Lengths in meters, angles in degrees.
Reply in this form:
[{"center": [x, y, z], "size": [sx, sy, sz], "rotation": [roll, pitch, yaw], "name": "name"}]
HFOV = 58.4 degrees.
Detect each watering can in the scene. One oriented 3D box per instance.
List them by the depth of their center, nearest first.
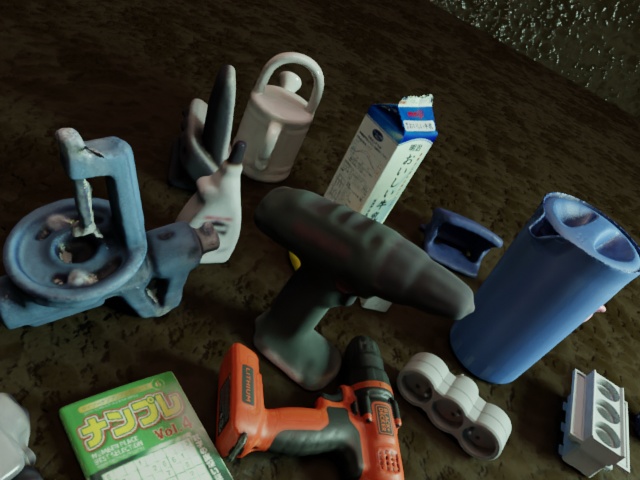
[{"center": [-0.062, -0.195, 0.859], "size": [0.101, 0.194, 0.172], "rotation": [6, 42, -28], "name": "watering can"}]

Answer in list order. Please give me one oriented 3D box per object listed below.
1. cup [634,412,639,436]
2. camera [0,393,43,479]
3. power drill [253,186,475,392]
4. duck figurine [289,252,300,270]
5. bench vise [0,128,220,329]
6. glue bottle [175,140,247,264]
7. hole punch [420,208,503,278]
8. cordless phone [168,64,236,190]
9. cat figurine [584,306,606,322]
[{"center": [0.471, 0.230, 0.785], "size": [0.092, 0.095, 0.117], "rotation": [-1, 46, -35], "name": "cup"}, {"center": [-0.230, 0.183, 0.370], "size": [0.136, 0.100, 0.143], "rotation": [38, 37, 12], "name": "camera"}, {"center": [0.017, 0.058, 0.594], "size": [0.229, 0.208, 0.076], "rotation": [37, 37, 12], "name": "power drill"}, {"center": [0.007, 0.003, 0.758], "size": [0.078, 0.086, 0.104], "rotation": [14, 38, -19], "name": "duck figurine"}, {"center": [-0.192, -0.017, 0.537], "size": [0.121, 0.219, 0.208], "rotation": [42, 38, 17], "name": "bench vise"}, {"center": [-0.117, -0.043, 0.657], "size": [0.078, 0.173, 0.037], "rotation": [0, 45, -33], "name": "glue bottle"}, {"center": [0.225, -0.012, 0.917], "size": [0.109, 0.091, 0.101], "rotation": [24, 36, -6], "name": "hole punch"}, {"center": [-0.139, -0.164, 0.778], "size": [0.094, 0.185, 0.147], "rotation": [10, 40, -23], "name": "cordless phone"}, {"center": [0.351, 0.088, 0.857], "size": [0.127, 0.117, 0.067], "rotation": [42, 38, 18], "name": "cat figurine"}]
